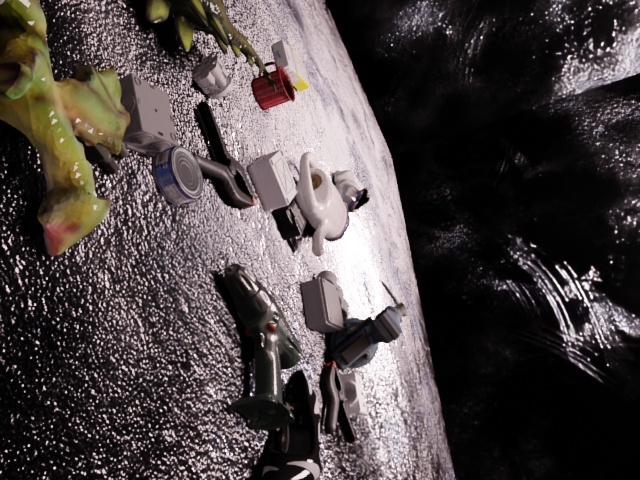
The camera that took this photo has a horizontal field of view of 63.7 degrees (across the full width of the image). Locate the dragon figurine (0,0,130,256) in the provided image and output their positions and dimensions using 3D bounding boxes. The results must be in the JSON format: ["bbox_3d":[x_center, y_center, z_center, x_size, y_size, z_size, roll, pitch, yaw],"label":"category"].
[{"bbox_3d":[-0.286,-0.189,0.532,0.240,0.122,0.416,51,27,-71],"label":"dragon figurine"}]

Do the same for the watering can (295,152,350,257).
[{"bbox_3d":[0.004,-0.067,1.326,0.220,0.103,0.356,53,24,-52],"label":"watering can"}]

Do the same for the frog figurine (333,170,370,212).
[{"bbox_3d":[0.088,-0.176,1.780,0.161,0.122,0.137,41,13,24],"label":"frog figurine"}]
